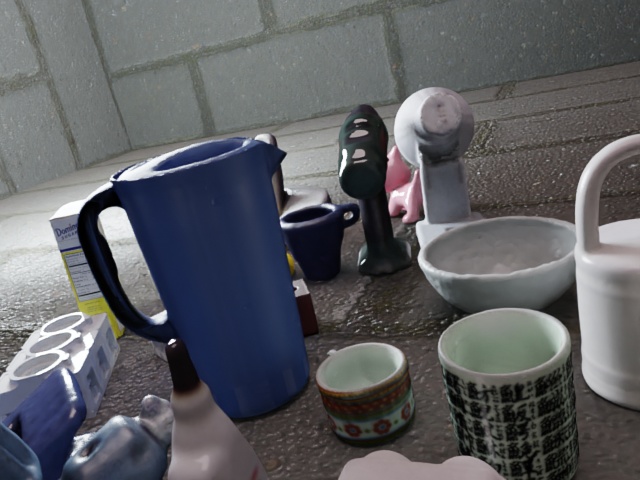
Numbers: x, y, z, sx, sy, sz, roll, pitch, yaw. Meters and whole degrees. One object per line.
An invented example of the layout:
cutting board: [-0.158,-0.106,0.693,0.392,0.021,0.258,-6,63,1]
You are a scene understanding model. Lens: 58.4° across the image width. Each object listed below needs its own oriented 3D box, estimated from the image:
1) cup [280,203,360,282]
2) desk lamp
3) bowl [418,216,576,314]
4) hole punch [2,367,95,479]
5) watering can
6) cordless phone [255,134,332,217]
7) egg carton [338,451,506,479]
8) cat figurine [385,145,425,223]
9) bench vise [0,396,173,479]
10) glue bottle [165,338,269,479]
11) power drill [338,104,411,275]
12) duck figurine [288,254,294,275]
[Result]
cup: [0.007,0.003,0.791,0.118,0.095,0.091,-19,19,-17]
desk lamp: [0.176,-0.108,0.813,0.118,0.214,0.203,-11,18,7]
bowl: [0.191,0.035,0.598,0.167,0.075,0.167,-12,18,4]
hole punch: [-0.229,0.169,0.462,0.101,0.091,0.108,-22,20,-26]
watering can: [0.243,0.020,0.415,0.101,0.194,0.172,-16,18,-10]
cordless phone: [-0.054,-0.085,0.950,0.147,0.185,0.094,4,25,42]
egg carton: [0.045,0.174,0.294,0.107,0.069,0.150,-5,20,23]
cat figurine: [0.136,-0.099,0.969,0.067,0.118,0.127,-21,20,-22]
bench vise: [-0.190,0.134,0.331,0.121,0.220,0.208,-1,22,33]
glue bottle: [-0.058,0.133,0.320,0.037,0.173,0.078,-10,18,9]
power drill: [0.070,-0.070,0.780,0.075,0.209,0.229,-10,18,10]
duck figurine: [-0.083,0.015,0.832,0.078,0.086,0.104,-20,19,-20]
